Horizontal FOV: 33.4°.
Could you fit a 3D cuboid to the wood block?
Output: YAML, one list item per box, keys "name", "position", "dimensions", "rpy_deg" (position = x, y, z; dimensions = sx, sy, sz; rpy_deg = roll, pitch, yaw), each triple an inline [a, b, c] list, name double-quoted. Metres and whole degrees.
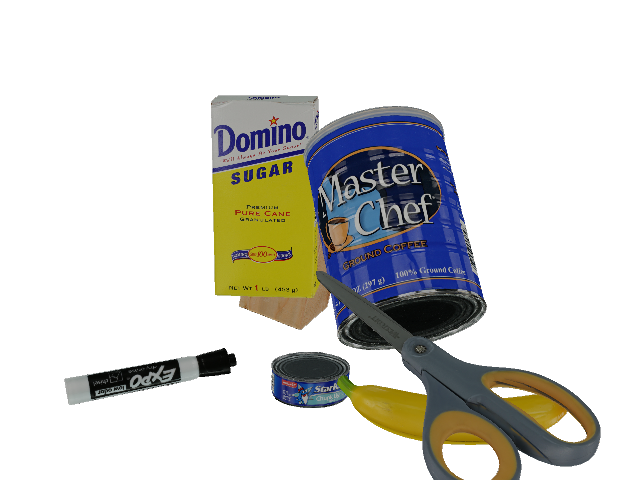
- name: "wood block"
  position: [-0.025, -0.011, 1.306]
  dimensions: [0.090, 0.206, 0.090]
  rpy_deg: [20, 22, 16]

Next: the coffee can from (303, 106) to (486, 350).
- name: "coffee can"
  position: [0.050, -0.007, 0.742]
  dimensions: [0.102, 0.140, 0.103]
  rpy_deg: [-9, -24, -4]

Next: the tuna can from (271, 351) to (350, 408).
- name: "tuna can"
  position: [-0.011, 0.151, 1.158]
  dimensions: [0.086, 0.034, 0.086]
  rpy_deg: [1, 14, 0]

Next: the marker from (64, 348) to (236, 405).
- name: "marker"
  position: [-0.119, 0.096, 0.756]
  dimensions: [0.121, 0.020, 0.020]
  rpy_deg: [-10, 3, -16]

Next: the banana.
- name: "banana"
  position: [0.112, 0.140, 0.882]
  dimensions: [0.198, 0.037, 0.069]
  rpy_deg: [8, 35, -1]

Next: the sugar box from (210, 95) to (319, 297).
- name: "sugar box"
  position: [-0.048, -0.039, 0.947]
  dimensions: [0.093, 0.176, 0.048]
  rpy_deg: [1, 16, 6]

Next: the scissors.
- name: "scissors"
  position: [0.048, 0.076, 0.569]
  dimensions: [0.202, 0.016, 0.096]
  rpy_deg: [23, 46, 33]
